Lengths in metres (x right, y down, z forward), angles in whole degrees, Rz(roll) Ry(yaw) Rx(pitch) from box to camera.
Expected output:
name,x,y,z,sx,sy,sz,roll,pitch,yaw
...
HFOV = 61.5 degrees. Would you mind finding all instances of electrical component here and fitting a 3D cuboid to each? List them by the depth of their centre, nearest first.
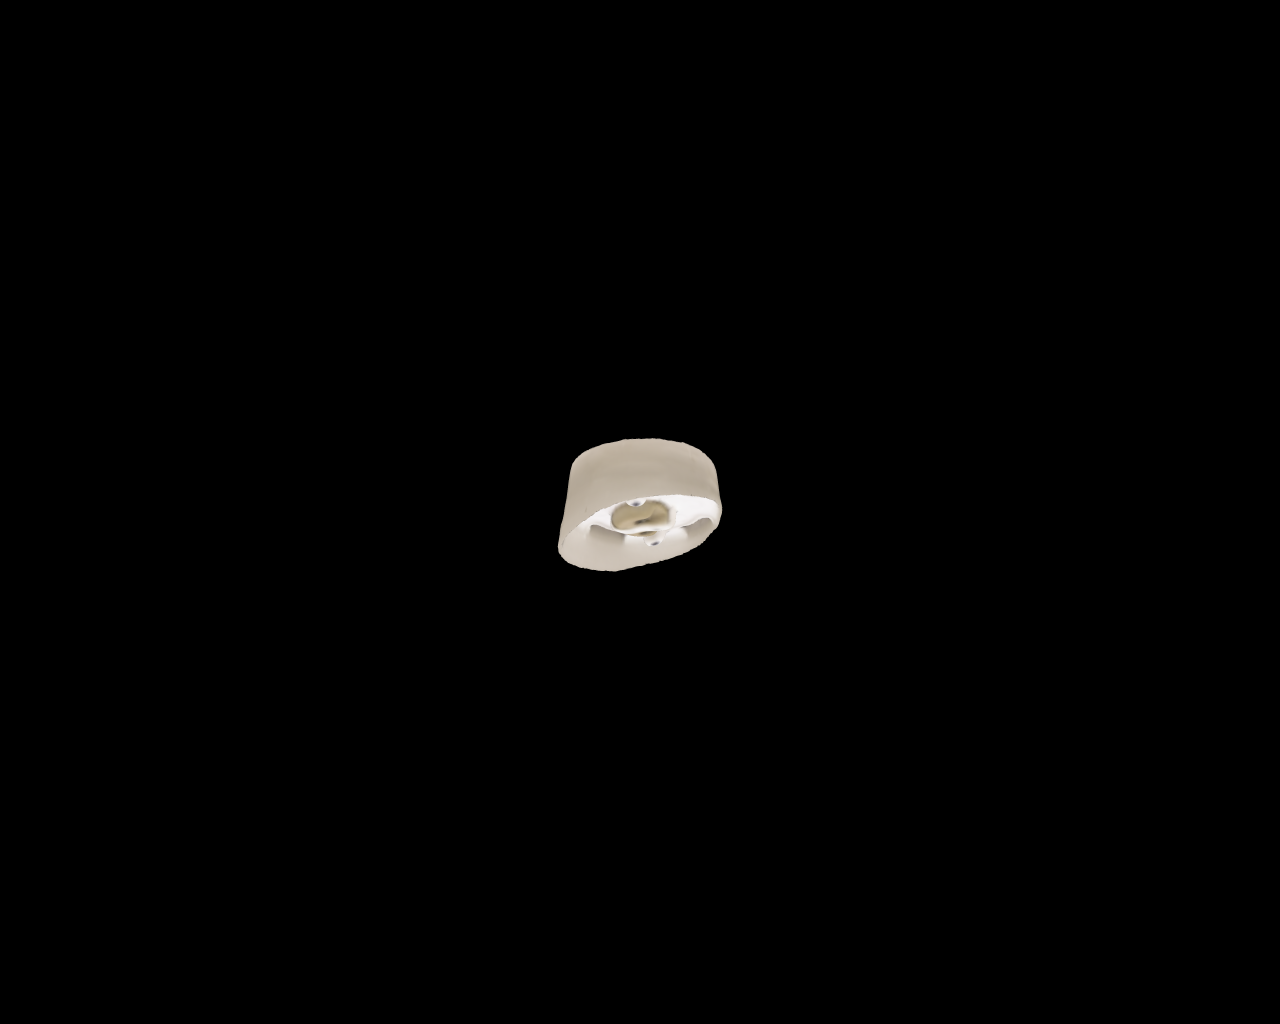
name,x,y,z,sx,sy,sz,roll,pitch,yaw
electrical component,0.001,-0.003,0.650,0.099,0.064,0.099,0,-24,0
